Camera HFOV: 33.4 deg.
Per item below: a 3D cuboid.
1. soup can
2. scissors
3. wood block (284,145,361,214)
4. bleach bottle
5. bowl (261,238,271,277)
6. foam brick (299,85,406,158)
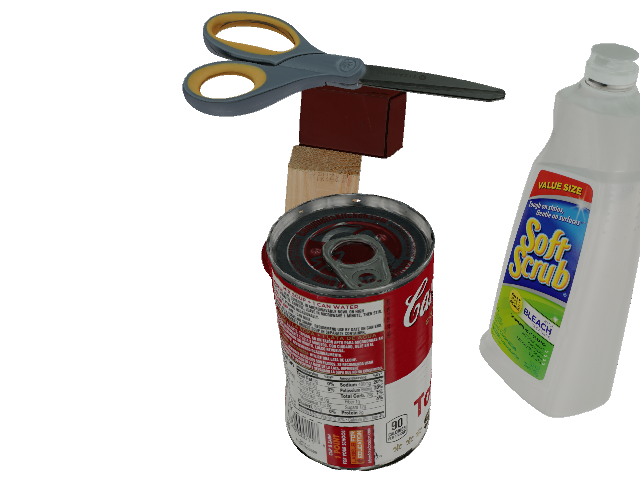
[{"bbox_3d":[0.014,0.041,0.457,0.068,0.102,0.068,-2,35,1],"label":"soup can"},{"bbox_3d":[0.001,-0.092,0.649,0.202,0.096,0.016,25,-31,26],"label":"scissors"},{"bbox_3d":[-0.002,-0.008,1.369,0.090,0.206,0.090,6,25,1],"label":"wood block"},{"bbox_3d":[0.166,-0.009,0.704,0.068,0.251,0.103,-12,34,-23],"label":"bleach bottle"},{"bbox_3d":[0.016,0.042,1.123,0.162,0.055,0.162,6,32,-4],"label":"bowl"},{"bbox_3d":[0.027,-0.102,0.884,0.078,0.051,0.053,10,20,19],"label":"foam brick"}]
